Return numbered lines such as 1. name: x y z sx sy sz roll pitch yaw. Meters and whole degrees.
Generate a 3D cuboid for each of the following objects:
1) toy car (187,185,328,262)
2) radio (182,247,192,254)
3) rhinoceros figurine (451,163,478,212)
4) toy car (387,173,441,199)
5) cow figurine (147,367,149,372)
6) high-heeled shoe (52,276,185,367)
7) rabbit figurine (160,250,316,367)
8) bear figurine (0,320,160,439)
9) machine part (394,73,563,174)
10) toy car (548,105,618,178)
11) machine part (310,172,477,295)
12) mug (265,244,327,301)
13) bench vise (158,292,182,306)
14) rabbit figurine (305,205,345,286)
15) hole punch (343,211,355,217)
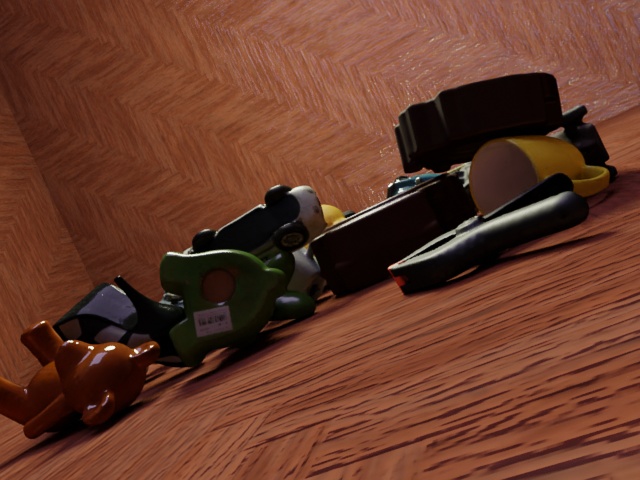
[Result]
1. toy car: -0.086 0.001 0.673 0.202 0.073 0.056 -30 -32 16
2. radio: -0.175 0.063 1.071 0.131 0.073 0.230 -27 32 -25
3. rhinoceros figurine: 0.228 -0.086 0.798 0.112 0.073 0.190 -25 -14 -32
4. toy car: 0.199 -0.061 0.941 0.161 0.109 0.103 -12 16 -34
5. cow figurine: -0.294 0.181 0.754 0.167 0.068 0.098 -29 4 35
6. high-heeled shoe: -0.253 0.127 0.697 0.249 0.145 0.086 -28 17 42
7. rabbit figurine: -0.095 0.067 0.624 0.159 0.121 0.170 -22 -15 -8
8. bear figurine: -0.274 0.145 0.582 0.196 0.132 0.120 -31 19 44
9. machine part: 0.168 -0.121 0.583 0.179 0.056 0.179 -12 -5 -1
10. toy car: 0.289 -0.102 0.647 0.053 0.089 0.202 -23 2 9
11. machine part: 0.101 -0.013 0.706 0.201 0.087 0.201 -27 0 19
12. mug: -0.037 0.031 0.738 0.109 0.107 0.080 -61 -29 7
13. bench vise: -0.163 0.093 0.842 0.224 0.128 0.240 -24 6 28
14. rabbit figurine: -0.002 -0.003 0.871 0.163 0.121 0.173 -1 34 25
15. hole punch: 0.038 0.024 0.984 0.142 0.092 0.115 -28 -30 -4
